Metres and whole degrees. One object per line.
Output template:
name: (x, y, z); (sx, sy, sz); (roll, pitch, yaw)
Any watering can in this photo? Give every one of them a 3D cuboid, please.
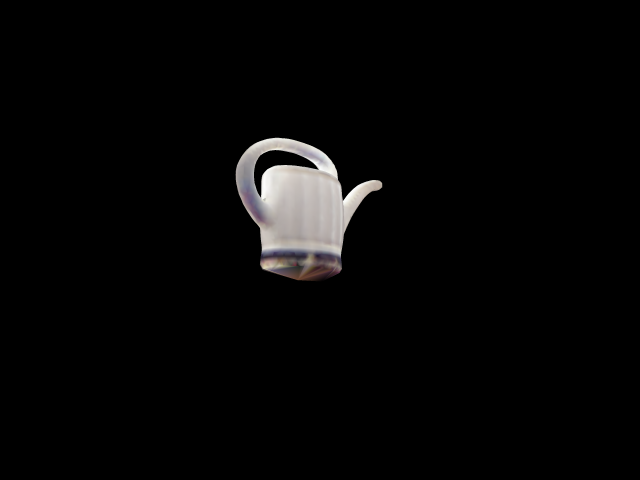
watering can: (0.003, -0.043, 0.850); (0.103, 0.227, 0.346); (-11, -15, 42)
